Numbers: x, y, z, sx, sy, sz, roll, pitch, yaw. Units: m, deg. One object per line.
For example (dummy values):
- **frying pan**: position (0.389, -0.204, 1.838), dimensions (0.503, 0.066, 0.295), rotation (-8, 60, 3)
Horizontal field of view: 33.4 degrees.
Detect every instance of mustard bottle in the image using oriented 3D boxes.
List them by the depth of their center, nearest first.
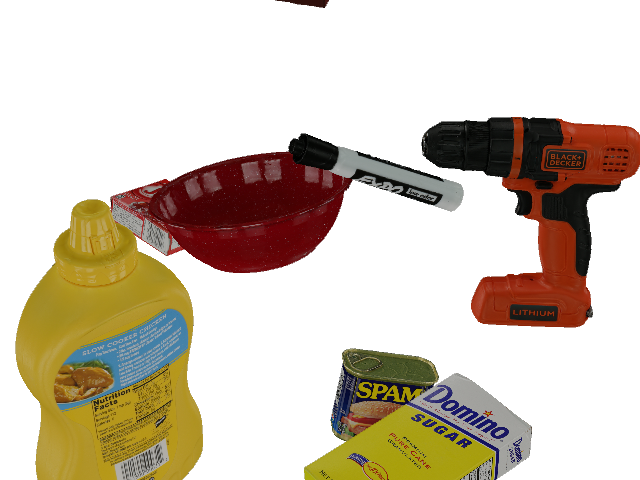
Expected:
- **mustard bottle**: position (-0.113, 0.062, 0.572), dimensions (0.096, 0.192, 0.058), rotation (-23, 42, -30)

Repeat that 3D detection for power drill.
- **power drill**: position (0.176, -0.017, 0.932), dimensions (0.184, 0.188, 0.057), rotation (3, 27, 4)

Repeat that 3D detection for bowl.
- **bowl**: position (-0.050, -0.018, 0.841), dimensions (0.162, 0.055, 0.162), rotation (-8, 23, 3)

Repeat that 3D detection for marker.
- **marker**: position (0.035, -0.042, 0.659), dimensions (0.121, 0.020, 0.020), rotation (16, -7, -27)

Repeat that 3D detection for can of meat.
- **can of meat**: position (0.066, 0.168, 1.133), dimensions (0.102, 0.084, 0.057), rotation (8, 21, -9)

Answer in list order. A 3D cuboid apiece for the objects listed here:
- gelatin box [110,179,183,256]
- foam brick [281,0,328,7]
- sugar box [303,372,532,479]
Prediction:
- **gelatin box**: position (-0.153, -0.025, 1.057), dimensions (0.089, 0.030, 0.073), rotation (30, 35, 31)
- **foam brick**: position (-0.015, -0.227, 0.820), dimensions (0.053, 0.051, 0.078), rotation (11, -35, 13)
- **sugar box**: position (0.083, 0.185, 0.894), dimensions (0.176, 0.048, 0.093), rotation (-29, 44, -27)
